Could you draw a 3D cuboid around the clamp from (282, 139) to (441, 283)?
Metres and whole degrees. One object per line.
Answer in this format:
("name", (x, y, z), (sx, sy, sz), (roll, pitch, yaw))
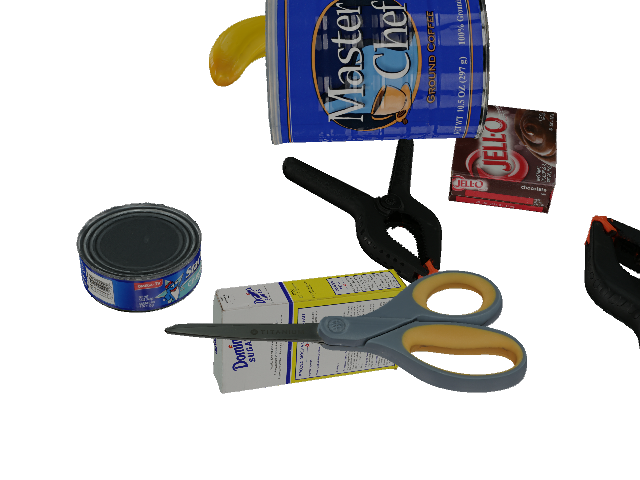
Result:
("clamp", (0.060, -0.033, 1.158), (0.164, 0.210, 0.036), (-10, -36, -19))

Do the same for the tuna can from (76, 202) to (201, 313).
("tuna can", (-0.126, 0.012, 0.748), (0.086, 0.034, 0.086), (2, 38, -1))

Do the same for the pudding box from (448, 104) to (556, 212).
("pudding box", (0.165, -0.077, 0.965), (0.090, 0.039, 0.113), (8, 41, 6))

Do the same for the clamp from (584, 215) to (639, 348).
("clamp", (0.243, 0.045, 0.721), (0.120, 0.039, 0.171), (-3, 45, -19))

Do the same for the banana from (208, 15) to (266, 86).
("banana", (-0.048, -0.178, 0.981), (0.070, 0.037, 0.197), (41, 32, 20))

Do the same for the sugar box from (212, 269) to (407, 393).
("sugar box", (-0.011, 0.083, 0.989), (0.176, 0.093, 0.048), (-4, 28, -15))

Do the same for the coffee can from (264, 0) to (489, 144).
("coffee can", (0.036, -0.117, 0.715), (0.140, 0.103, 0.103), (-2, 0, 0))

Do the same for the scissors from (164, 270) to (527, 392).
("scissors", (0.021, 0.042, 0.619), (0.202, 0.016, 0.096), (11, 41, 10))
